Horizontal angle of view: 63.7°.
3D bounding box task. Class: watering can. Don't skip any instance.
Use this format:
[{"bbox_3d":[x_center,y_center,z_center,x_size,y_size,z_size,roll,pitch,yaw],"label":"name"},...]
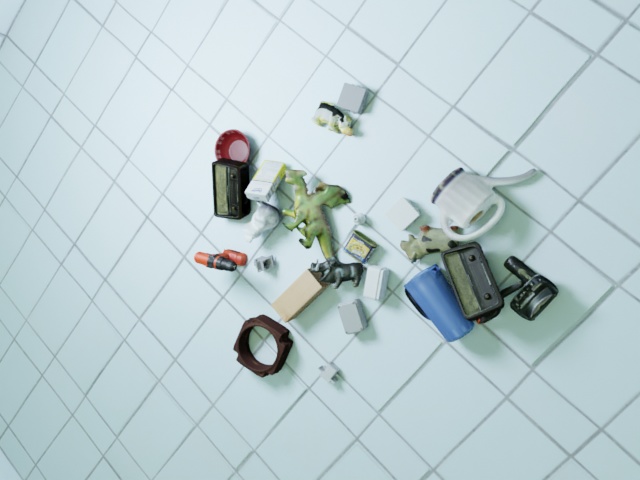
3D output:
[{"bbox_3d":[0.510,-0.154,1.670,0.227,0.348,0.102,44,-3,24],"label":"watering can"}]

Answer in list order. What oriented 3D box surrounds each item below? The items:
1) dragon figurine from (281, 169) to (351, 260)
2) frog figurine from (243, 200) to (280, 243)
[{"bbox_3d":[0.006,-0.095,1.884,0.410,0.241,0.123,44,11,-1],"label":"dragon figurine"},{"bbox_3d":[-0.223,-0.060,1.947,0.122,0.161,0.136,21,-11,-8],"label":"frog figurine"}]
